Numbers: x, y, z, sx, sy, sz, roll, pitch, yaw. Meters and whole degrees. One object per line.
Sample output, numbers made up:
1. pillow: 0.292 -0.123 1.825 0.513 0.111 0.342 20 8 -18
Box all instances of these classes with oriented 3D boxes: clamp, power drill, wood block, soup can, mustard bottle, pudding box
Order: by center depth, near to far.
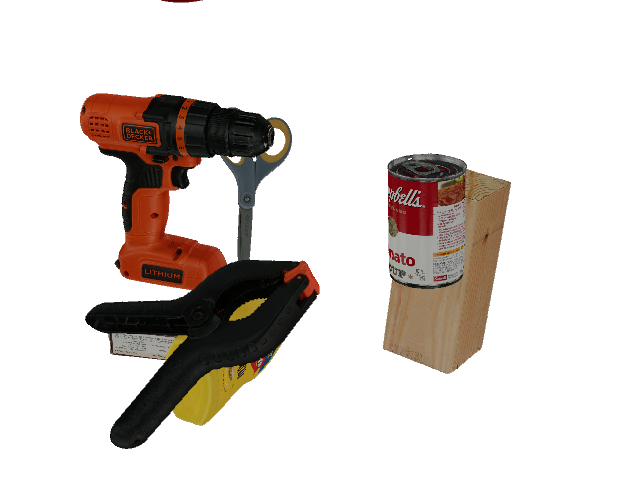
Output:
1. clamp: -0.080 0.070 0.725 0.171 0.120 0.039 -21 -35 11
2. soup can: 0.092 -0.017 0.929 0.068 0.102 0.068 -2 22 0
3. power drill: -0.130 -0.046 1.003 0.184 0.188 0.057 9 30 16
4. mustard bottle: -0.086 0.106 1.109 0.058 0.096 0.191 12 26 25
5. wood block: 0.140 0.030 1.192 0.090 0.206 0.090 19 25 28
6. pudding box: -0.186 0.113 1.293 0.114 0.039 0.090 2 14 18

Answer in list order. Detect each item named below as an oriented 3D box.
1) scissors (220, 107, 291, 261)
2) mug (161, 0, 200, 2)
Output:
1. scissors: -0.066 -0.056 1.204 0.096 0.202 0.016 -12 -8 -13
2. mug: -0.114 -0.230 0.792 0.117 0.081 0.093 0 40 4
